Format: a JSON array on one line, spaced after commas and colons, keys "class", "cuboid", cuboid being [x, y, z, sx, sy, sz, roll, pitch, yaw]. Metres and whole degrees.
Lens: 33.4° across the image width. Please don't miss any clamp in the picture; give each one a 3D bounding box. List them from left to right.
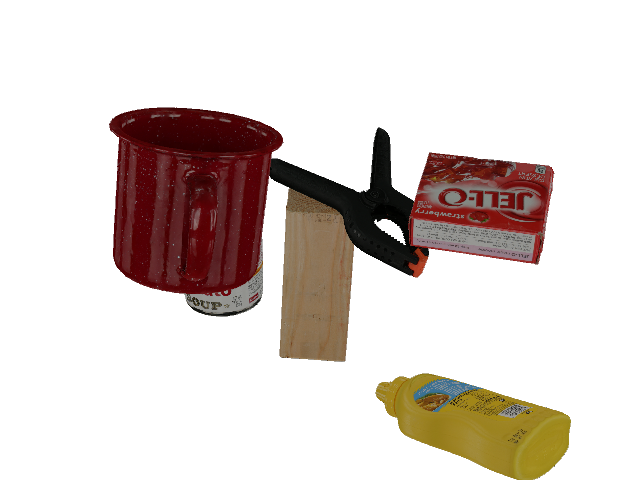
[{"class": "clamp", "cuboid": [0.046, -0.040, 1.196, 0.164, 0.210, 0.036, -14, -37, -23]}]

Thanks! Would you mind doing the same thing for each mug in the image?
[{"class": "mug", "cuboid": [-0.068, -0.018, 0.575, 0.093, 0.081, 0.117, 2, 21, -15]}]

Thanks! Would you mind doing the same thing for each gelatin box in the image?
[{"class": "gelatin box", "cuboid": [0.110, -0.024, 0.726, 0.089, 0.030, 0.073, 8, 43, 13]}]

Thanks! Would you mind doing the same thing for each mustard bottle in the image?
[{"class": "mustard bottle", "cuboid": [0.131, 0.168, 1.012, 0.192, 0.058, 0.096, 14, 21, 40]}]

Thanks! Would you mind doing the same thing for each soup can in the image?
[{"class": "soup can", "cuboid": [-0.082, 0.002, 0.878, 0.068, 0.102, 0.068, 0, 30, 0]}]

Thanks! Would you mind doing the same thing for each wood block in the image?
[{"class": "wood block", "cuboid": [-0.004, 0.043, 1.391, 0.090, 0.206, 0.091, 4, 23, 0]}]
